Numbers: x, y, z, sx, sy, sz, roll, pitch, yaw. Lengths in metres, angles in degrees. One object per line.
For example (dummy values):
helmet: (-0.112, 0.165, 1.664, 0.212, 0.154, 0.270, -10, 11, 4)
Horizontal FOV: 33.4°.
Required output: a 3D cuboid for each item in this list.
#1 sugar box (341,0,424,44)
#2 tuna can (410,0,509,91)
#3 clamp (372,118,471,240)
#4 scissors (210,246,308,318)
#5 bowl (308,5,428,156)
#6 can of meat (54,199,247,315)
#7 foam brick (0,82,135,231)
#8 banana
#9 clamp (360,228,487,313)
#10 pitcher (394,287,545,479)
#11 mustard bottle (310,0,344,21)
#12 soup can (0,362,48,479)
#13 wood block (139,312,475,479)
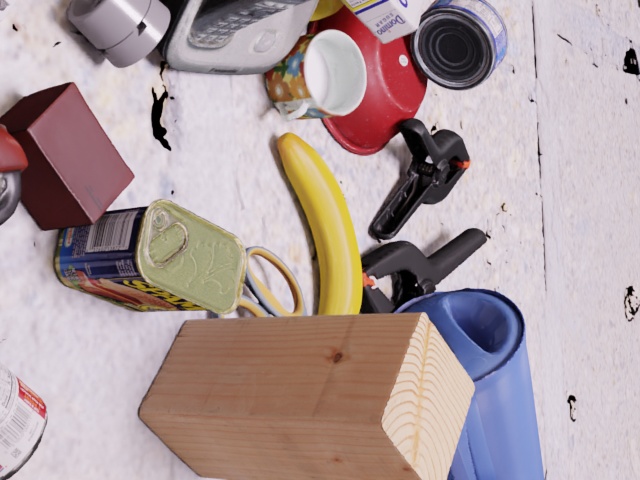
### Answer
sugar box: (0.022, -0.252, 0.873, 0.176, 0.048, 0.093, 36, 52, -35)
tuna can: (0.127, -0.181, 0.980, 0.033, 0.086, 0.086, -50, 125, -43)
clamp: (0.107, -0.077, 1.053, 0.171, 0.039, 0.120, -35, 147, -54)
scissors: (-0.015, 0.098, 0.853, 0.096, 0.016, 0.202, -35, 93, -39)
bowl: (0.056, -0.162, 1.002, 0.161, 0.055, 0.162, 10, 78, -54)
can of meat: (-0.114, 0.014, 0.720, 0.102, 0.084, 0.057, 30, 63, -49)
foam brick: (-0.167, -0.052, 0.682, 0.053, 0.051, 0.078, -56, 129, -40)
banana: (0.005, 0.002, 0.927, 0.069, 0.037, 0.198, -17, 100, -55)
clamp: (0.098, 0.044, 1.046, 0.209, 0.036, 0.164, 26, 74, -47)
pitcher: (0.143, 0.179, 1.001, 0.149, 0.145, 0.243, -36, 128, -24)
mustard bottle: (0.021, -0.281, 0.964, 0.096, 0.058, 0.191, 60, 42, -22)
soup can: (-0.209, 0.086, 0.594, 0.102, 0.069, 0.068, 54, 46, -37)
wood block: (-0.012, 0.113, 0.746, 0.090, 0.206, 0.090, 54, 47, -36)
